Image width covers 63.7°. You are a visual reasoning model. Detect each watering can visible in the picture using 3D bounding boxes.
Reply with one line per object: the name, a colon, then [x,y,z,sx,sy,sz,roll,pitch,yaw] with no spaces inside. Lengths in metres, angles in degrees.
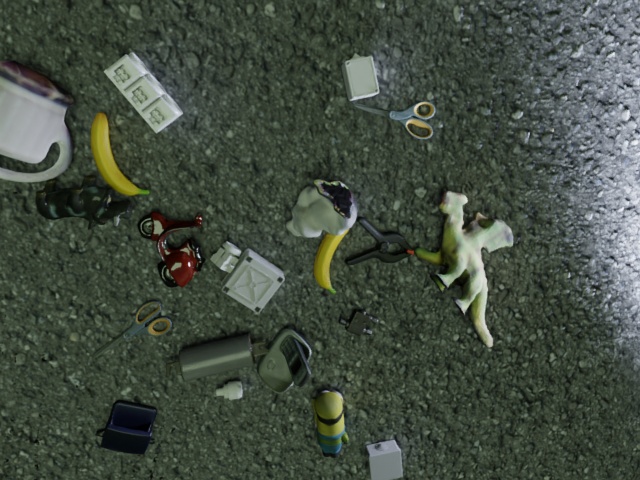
watering can: [-0.627,-0.240,0.972,0.344,0.224,0.105,25,4,-44]

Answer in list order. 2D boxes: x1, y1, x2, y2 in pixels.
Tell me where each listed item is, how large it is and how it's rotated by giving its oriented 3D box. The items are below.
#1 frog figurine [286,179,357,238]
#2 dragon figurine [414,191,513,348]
frog figurine: [0.004,-0.060,1.183,0.156,0.137,0.125,-47,7,42]
dragon figurine: [0.390,0.051,1.272,0.244,0.406,0.123,-41,19,-6]
